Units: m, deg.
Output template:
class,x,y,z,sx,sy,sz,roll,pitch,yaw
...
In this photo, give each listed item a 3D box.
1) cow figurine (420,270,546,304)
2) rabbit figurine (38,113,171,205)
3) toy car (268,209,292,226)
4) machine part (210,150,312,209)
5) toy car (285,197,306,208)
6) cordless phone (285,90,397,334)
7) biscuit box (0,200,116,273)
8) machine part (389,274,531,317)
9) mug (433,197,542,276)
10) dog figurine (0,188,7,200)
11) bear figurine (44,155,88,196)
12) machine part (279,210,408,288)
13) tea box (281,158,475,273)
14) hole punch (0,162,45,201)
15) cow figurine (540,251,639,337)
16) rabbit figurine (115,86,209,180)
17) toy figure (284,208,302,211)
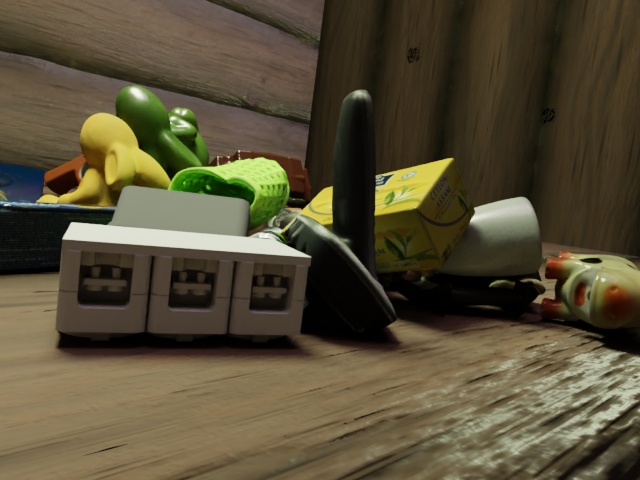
class,x,y,z,sx,sy,sz,roll,pitch,yaw
cow figurine,0.180,0.038,0.650,0.168,0.068,0.098,7,20,14
rabbit figurine,-0.273,-0.076,0.681,0.163,0.173,0.122,6,-1,39
toy car,-0.002,-0.003,0.828,0.202,0.056,0.073,11,-17,45
machine part,-0.134,-0.094,1.071,0.201,0.087,0.201,5,-23,-28
toy car,-0.106,-0.040,0.968,0.202,0.089,0.053,6,5,-27
cordless phone,0.013,-0.024,0.448,0.089,0.184,0.147,2,6,-7
biscuit box,-0.259,-0.006,0.535,0.059,0.062,0.202,8,5,32
machine part,0.149,0.057,0.558,0.139,0.039,0.084,4,-3,-10
mug,0.168,-0.001,0.578,0.107,0.080,0.109,-7,9,3
dog figurine,-0.442,-0.082,0.573,0.121,0.172,0.190,24,21,33
bear figurine,-0.315,-0.057,0.861,0.132,0.120,0.195,-32,-30,5
machine part,0.028,0.008,0.691,0.244,0.079,0.079,11,6,40
tea box,0.057,-0.018,0.546,0.170,0.068,0.098,-11,28,41
hole punch,-0.430,-0.055,0.718,0.142,0.092,0.116,8,8,-28
cow figurine,0.298,0.055,0.550,0.127,0.085,0.195,3,2,29
rabbit figurine,-0.239,-0.138,0.776,0.121,0.159,0.170,-26,-27,1
toy figure,-0.030,-0.021,0.945,0.154,0.064,0.058,18,7,-17
